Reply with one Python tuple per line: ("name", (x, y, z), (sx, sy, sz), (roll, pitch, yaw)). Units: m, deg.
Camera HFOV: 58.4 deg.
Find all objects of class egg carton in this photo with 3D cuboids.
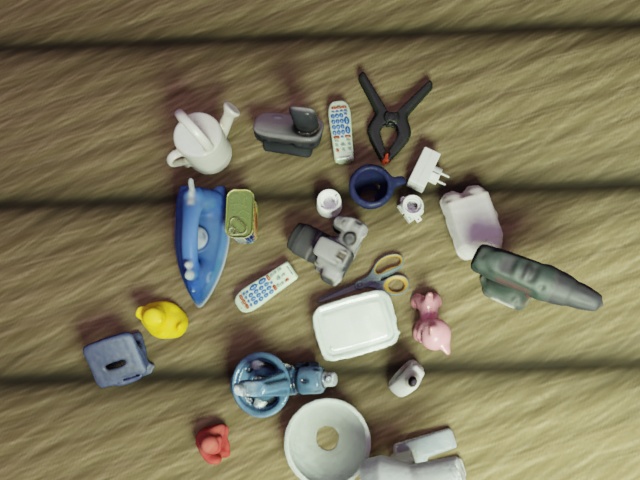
("egg carton", (0.316, -0.037, 1.191), (0.107, 0.069, 0.150), (-17, 80, -2))

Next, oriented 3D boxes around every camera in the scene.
("camera", (0.011, 0.004, 1.176), (0.136, 0.101, 0.143), (28, 81, 6))

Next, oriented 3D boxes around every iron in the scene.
("iron", (-0.251, 0.004, 1.162), (0.118, 0.141, 0.258), (0, 79, 2))

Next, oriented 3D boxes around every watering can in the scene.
("watering can", (-0.243, -0.217, 1.175), (0.101, 0.194, 0.173), (28, 81, 7))

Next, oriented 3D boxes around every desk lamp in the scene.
("desk lamp", (0.173, 0.425, 1.036), (0.203, 0.213, 0.118), (-18, 79, -2))

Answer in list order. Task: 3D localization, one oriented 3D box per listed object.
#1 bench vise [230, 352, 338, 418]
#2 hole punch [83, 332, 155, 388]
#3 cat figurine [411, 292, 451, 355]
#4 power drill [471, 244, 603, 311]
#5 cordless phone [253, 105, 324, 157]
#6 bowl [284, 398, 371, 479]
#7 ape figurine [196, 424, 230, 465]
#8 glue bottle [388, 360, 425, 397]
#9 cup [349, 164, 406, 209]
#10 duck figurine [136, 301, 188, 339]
("bench vise", (-0.079, 0.257, 1.070), (0.207, 0.220, 0.121), (-22, 79, -2))
("hole punch", (-0.402, 0.241, 1.147), (0.108, 0.091, 0.101), (-19, 79, -2))
("cat figurine", (0.221, 0.164, 1.132), (0.067, 0.118, 0.128), (-5, 79, 1))
("power drill", (0.393, 0.082, 1.097), (0.229, 0.208, 0.076), (23, 81, 6))
("cordless phone", (-0.068, -0.246, 1.181), (0.147, 0.185, 0.094), (5, 80, 3))
("bowl", (0.015, 0.391, 1.117), (0.167, 0.075, 0.167), (0, 79, 1))
("ape figurine", (-0.209, 0.396, 1.113), (0.076, 0.092, 0.078), (30, 82, 7))
("glue bottle", (0.169, 0.264, 1.087), (0.037, 0.173, 0.078), (40, 83, 8))
("cup", (0.118, -0.105, 1.196), (0.117, 0.095, 0.092), (-12, 79, -1))
("duck figurine", (-0.324, 0.161, 1.162), (0.104, 0.086, 0.077), (20, 81, 5))
